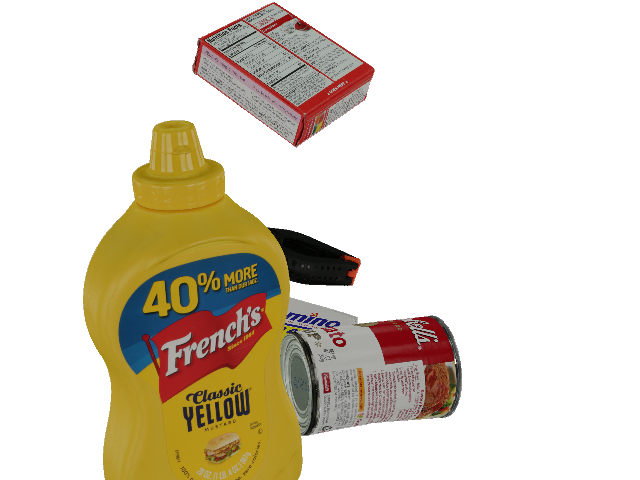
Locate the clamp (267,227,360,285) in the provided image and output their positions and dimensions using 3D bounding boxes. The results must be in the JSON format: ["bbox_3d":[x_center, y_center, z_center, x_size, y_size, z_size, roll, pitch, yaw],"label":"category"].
[{"bbox_3d":[-0.060,0.011,1.090,0.210,0.036,0.164,17,19,-7],"label":"clamp"}]

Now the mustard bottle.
[{"bbox_3d":[-0.060,0.039,0.498,0.096,0.192,0.058,-12,23,-24],"label":"mustard bottle"}]

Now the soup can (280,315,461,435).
[{"bbox_3d":[0.030,0.087,0.691,0.102,0.068,0.069,-4,1,-20],"label":"soup can"}]

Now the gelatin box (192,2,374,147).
[{"bbox_3d":[-0.023,-0.106,0.667,0.089,0.030,0.073,36,48,17],"label":"gelatin box"}]

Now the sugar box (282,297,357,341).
[{"bbox_3d":[-0.046,0.104,0.916,0.093,0.048,0.176,14,28,23],"label":"sugar box"}]
